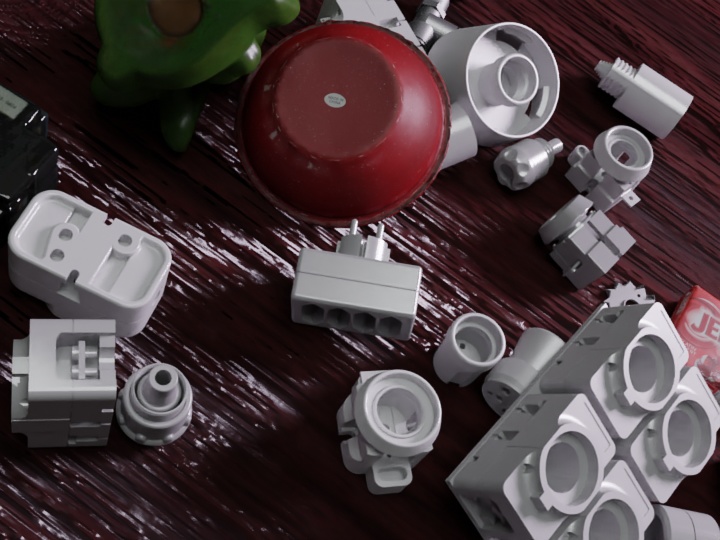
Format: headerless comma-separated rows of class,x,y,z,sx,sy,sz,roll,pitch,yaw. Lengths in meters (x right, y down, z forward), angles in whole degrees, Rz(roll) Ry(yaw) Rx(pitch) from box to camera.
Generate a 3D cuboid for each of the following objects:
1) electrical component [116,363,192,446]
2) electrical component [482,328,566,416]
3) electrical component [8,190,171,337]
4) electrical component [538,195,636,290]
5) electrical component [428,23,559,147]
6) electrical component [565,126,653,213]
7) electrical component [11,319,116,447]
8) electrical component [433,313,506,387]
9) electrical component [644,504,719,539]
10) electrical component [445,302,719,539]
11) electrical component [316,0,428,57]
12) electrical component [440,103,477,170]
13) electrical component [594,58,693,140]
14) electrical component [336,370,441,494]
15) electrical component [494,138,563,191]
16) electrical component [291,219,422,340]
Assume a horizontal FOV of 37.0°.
electrical component,-0.124,0.078,0.662,0.048,0.062,0.048,7,61,-13
electrical component,0.117,0.074,0.749,0.045,0.045,0.055,42,59,7
electrical component,-0.174,-0.001,0.690,0.095,0.059,0.053,26,58,-3
electrical component,0.170,-0.023,0.819,0.055,0.048,0.066,48,60,2
electrical component,0.107,-0.148,0.856,0.099,0.064,0.099,0,91,-28
electrical component,0.200,-0.082,0.853,0.048,0.055,0.066,-33,76,-29
electrical component,-0.176,0.068,0.634,0.056,0.089,0.050,1,62,-17
electrical component,0.074,0.057,0.744,0.040,0.046,0.040,7,61,-13
electrical component,0.221,0.225,0.696,0.074,0.052,0.138,13,60,-10
electrical component,0.156,0.117,0.705,0.186,0.060,0.105,-42,108,-31
electrical component,0.005,-0.175,0.845,0.056,0.050,0.089,-19,70,-25
electrical component,0.043,-0.092,0.814,0.081,0.043,0.043,-23,71,-11
electrical component,0.234,-0.151,0.908,0.081,0.043,0.043,34,58,3
electrical component,0.019,0.099,0.698,0.058,0.057,0.078,-1,63,-18
electrical component,0.136,-0.088,0.849,0.061,0.035,0.035,-29,74,-31
electrical component,0.000,0.000,0.739,0.083,0.047,0.075,9,66,1
